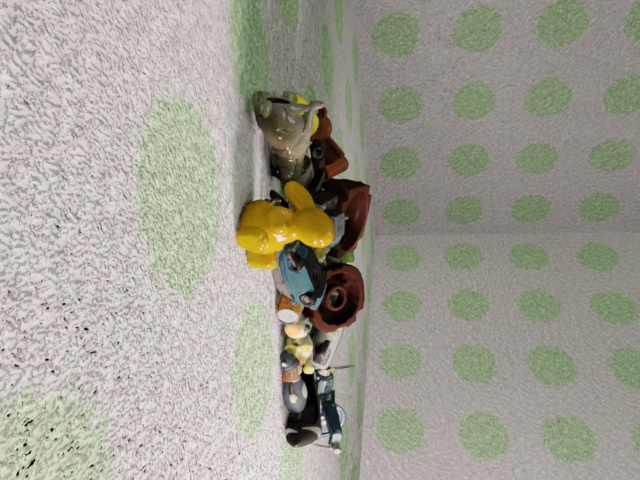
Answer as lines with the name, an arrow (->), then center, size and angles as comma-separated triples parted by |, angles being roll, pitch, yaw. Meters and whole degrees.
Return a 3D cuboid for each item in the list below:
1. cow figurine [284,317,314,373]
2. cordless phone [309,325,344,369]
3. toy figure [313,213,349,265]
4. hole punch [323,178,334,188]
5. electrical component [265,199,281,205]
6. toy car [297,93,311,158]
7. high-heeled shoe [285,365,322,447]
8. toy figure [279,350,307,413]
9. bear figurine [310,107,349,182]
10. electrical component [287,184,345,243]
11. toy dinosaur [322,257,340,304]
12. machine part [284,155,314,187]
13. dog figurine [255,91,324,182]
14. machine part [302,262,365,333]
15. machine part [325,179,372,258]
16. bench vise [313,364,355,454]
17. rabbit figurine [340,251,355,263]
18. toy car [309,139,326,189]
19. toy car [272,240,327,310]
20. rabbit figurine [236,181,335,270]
cow figurine -> -0.049, 0.238, 1.303 | 0.098, 0.068, 0.167 | -86, 174, -54
cordless phone -> 0.016, 0.254, 1.402 | 0.184, 0.089, 0.146 | 108, 7, -71
toy figure -> -0.001, -0.005, 1.349 | 0.082, 0.089, 0.180 | -10, 142, -50
hole punch -> 0.009, -0.134, 1.657 | 0.116, 0.092, 0.142 | -157, -121, -67
electrical component -> -0.074, -0.054, 1.130 | 0.078, 0.102, 0.045 | 136, -37, -71
toy car -> -0.053, -0.267, 1.351 | 0.073, 0.056, 0.201 | -29, 118, -79
high-heeled shoe -> -0.039, 0.400, 1.322 | 0.249, 0.086, 0.145 | -30, 118, -85
toy figure -> -0.064, 0.327, 1.259 | 0.064, 0.058, 0.154 | 24, -56, 58
bear figurine -> 0.001, -0.271, 1.553 | 0.132, 0.120, 0.195 | -31, 98, -31
electrical component -> -0.008, -0.050, 1.178 | 0.058, 0.134, 0.114 | -34, 137, -38
toy dinosaur -> 0.022, 0.125, 1.603 | 0.405, 0.131, 0.192 | -31, 120, -85
machine part -> -0.045, -0.122, 1.323 | 0.079, 0.079, 0.242 | -80, 165, -46
dog figurine -> -0.083, -0.201, 1.117 | 0.172, 0.121, 0.190 | -14, 125, -46
machine part -> 0.033, 0.140, 1.338 | 0.179, 0.056, 0.179 | -8, 104, -35
machine part -> 0.058, -0.063, 1.479 | 0.201, 0.087, 0.200 | -23, 128, -62
bench vise -> 0.022, 0.467, 1.465 | 0.241, 0.129, 0.223 | -116, -139, -62
rabbit figurine -> 0.058, 0.000, 1.670 | 0.170, 0.121, 0.159 | 100, -5, -50
toy car -> -0.015, -0.168, 1.442 | 0.089, 0.053, 0.202 | -122, -141, -71
toy car -> -0.054, 0.076, 1.186 | 0.161, 0.103, 0.109 | 65, 29, -29
rabbit figurine -> -0.054, -0.024, 1.012 | 0.121, 0.173, 0.162 | 73, 23, -45
